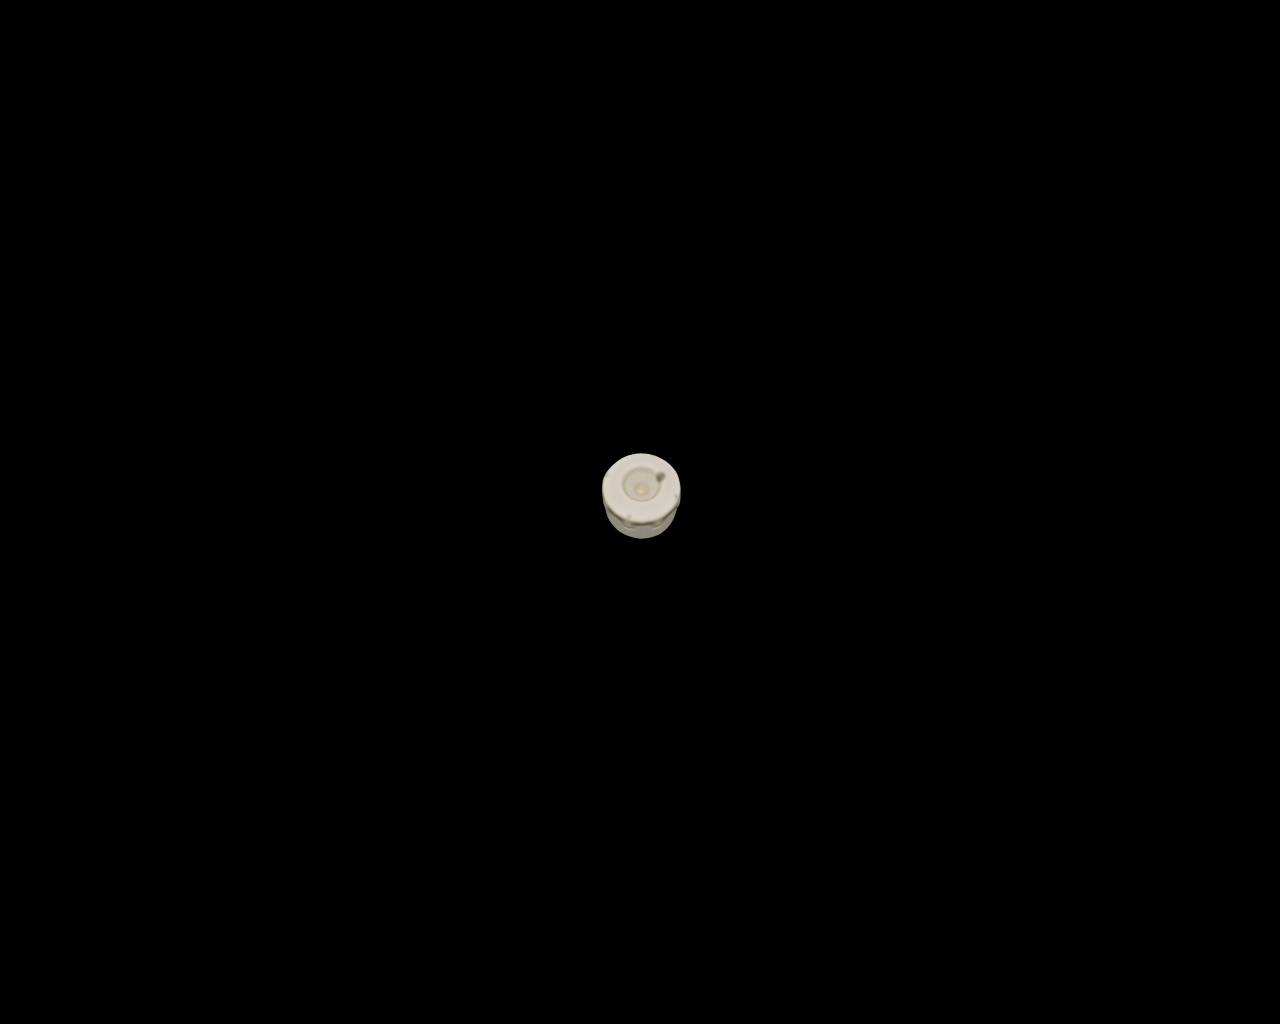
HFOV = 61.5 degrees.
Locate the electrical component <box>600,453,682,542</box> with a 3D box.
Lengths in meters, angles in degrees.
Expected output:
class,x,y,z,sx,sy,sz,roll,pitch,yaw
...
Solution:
class,x,y,z,sx,sy,sz,roll,pitch,yaw
electrical component,0.001,-0.003,0.650,0.048,0.048,0.062,0,-27,0
